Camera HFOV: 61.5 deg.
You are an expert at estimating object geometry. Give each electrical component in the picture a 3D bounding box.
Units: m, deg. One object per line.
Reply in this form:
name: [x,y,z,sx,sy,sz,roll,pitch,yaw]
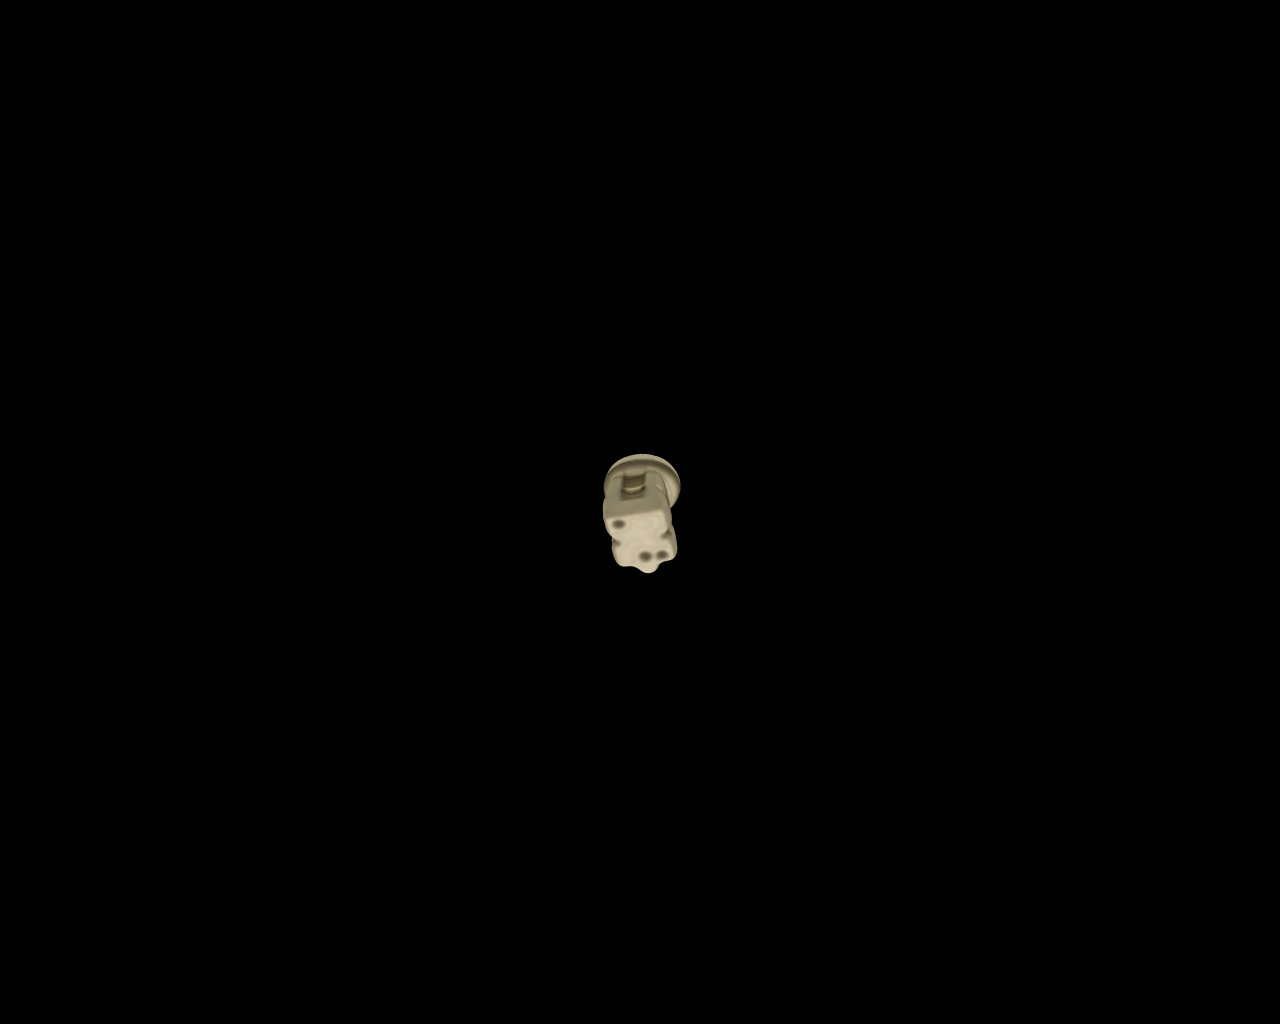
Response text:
electrical component: [0.001,-0.003,0.650,0.048,0.066,0.055,-7,43,7]
